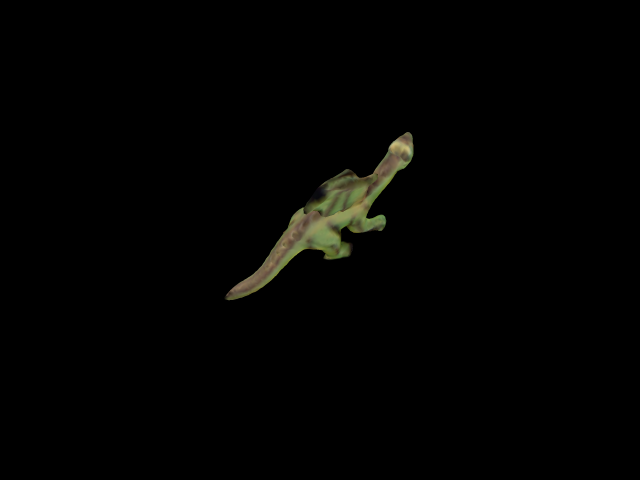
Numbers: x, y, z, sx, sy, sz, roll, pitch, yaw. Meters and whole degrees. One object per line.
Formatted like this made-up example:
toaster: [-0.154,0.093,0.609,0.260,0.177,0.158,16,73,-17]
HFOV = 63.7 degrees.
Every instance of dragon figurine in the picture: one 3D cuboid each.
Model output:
dragon figurine: [0.003,-0.043,0.850,0.413,0.123,0.238,-37,-17,-14]
